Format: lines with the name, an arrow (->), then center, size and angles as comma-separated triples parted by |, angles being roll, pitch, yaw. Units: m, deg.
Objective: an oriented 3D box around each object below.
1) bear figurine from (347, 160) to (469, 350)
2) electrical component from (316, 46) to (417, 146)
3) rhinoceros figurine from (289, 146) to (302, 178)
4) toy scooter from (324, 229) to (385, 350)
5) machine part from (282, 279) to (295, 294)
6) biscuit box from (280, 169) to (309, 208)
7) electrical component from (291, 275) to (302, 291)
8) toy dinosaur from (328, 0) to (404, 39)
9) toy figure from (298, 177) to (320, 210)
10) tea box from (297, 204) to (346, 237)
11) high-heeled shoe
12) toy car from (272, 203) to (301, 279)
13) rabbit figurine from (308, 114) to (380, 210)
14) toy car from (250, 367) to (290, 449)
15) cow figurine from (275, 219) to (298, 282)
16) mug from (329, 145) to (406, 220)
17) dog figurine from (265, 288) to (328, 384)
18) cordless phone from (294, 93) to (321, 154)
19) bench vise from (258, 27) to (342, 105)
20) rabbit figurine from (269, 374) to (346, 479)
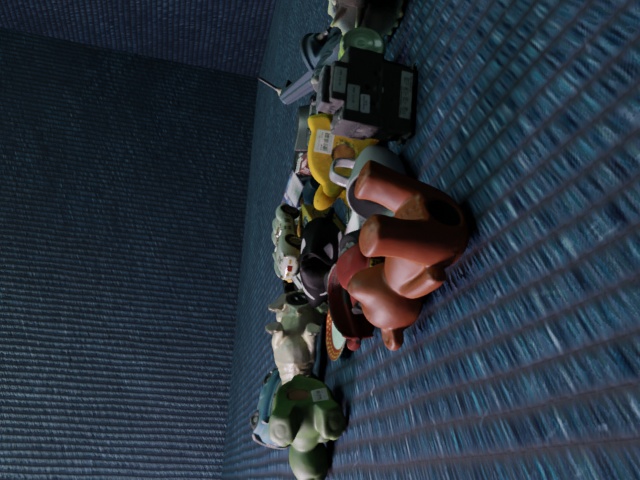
bear figurine -> 0.074, 0.027, 0.595 | 0.195, 0.132, 0.120 | 120, 158, -45
electrical component -> 0.064, -0.200, 0.749 | 0.058, 0.134, 0.115 | 141, 137, -71
rhinoceros figurine -> -0.027, -0.225, 1.310 | 0.112, 0.073, 0.190 | -87, 8, -67
toy scooter -> 0.053, 0.077, 0.767 | 0.183, 0.075, 0.135 | 119, 149, -54
machine part -> -0.040, 0.150, 1.148 | 0.039, 0.084, 0.139 | -38, 50, 37
biscuit box -> -0.051, -0.090, 1.296 | 0.059, 0.063, 0.202 | 59, 149, 24
electrical component -> -0.022, 0.082, 1.127 | 0.119, 0.048, 0.074 | 46, 136, 37
toy dinosaur -> 0.066, -0.449, 0.948 | 0.405, 0.131, 0.192 | -99, 21, -69
toy figure -> -0.015, -0.083, 1.191 | 0.154, 0.058, 0.064 | 110, 168, -59
tea box -> -0.002, -0.003, 1.063 | 0.170, 0.068, 0.098 | -120, 39, -71
high-heeled shoe -> -0.003, 0.059, 0.892 | 0.145, 0.086, 0.248 | -70, -12, -52
toy car -> -0.067, -0.002, 1.061 | 0.202, 0.056, 0.073 | -104, 23, -56
rabbit figurine -> 0.043, -0.129, 0.912 | 0.173, 0.122, 0.162 | -76, -14, -81
toy car -> -0.068, 0.344, 1.109 | 0.103, 0.109, 0.161 | -24, 44, 48
cow figurine -> -0.050, 0.027, 1.210 | 0.098, 0.068, 0.167 | 26, 126, 46
mug -> 0.068, -0.088, 0.747 | 0.107, 0.110, 0.080 | -78, -1, -57
dog figurine -> -0.039, 0.211, 1.053 | 0.172, 0.121, 0.190 | -57, -30, -56
cordless phone -> 0.023, -0.253, 1.120 | 0.184, 0.089, 0.146 | -24, 58, 62
bench vise -> -0.007, -0.334, 1.077 | 0.241, 0.128, 0.224 | -24, 46, 41
rabbit figurine -> -0.033, 0.327, 0.908 | 0.159, 0.121, 0.170 | -141, 45, -68
